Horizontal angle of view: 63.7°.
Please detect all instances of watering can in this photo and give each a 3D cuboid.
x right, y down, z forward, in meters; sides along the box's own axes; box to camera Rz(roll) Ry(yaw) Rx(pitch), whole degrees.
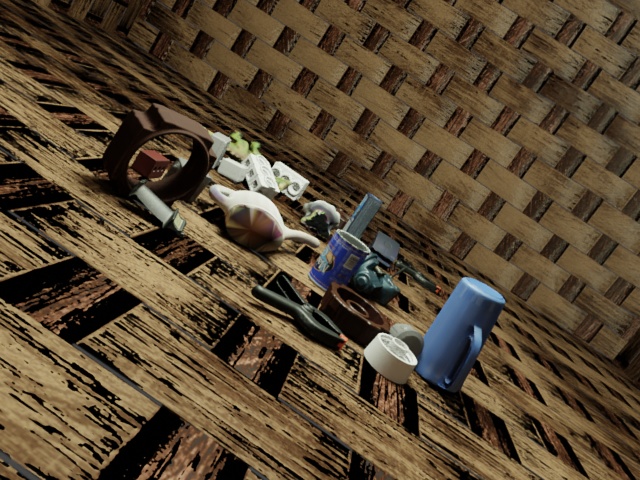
[{"bbox_3d":[-0.132,-0.039,1.325,0.345,0.103,0.228,29,14,-17],"label":"watering can"}]

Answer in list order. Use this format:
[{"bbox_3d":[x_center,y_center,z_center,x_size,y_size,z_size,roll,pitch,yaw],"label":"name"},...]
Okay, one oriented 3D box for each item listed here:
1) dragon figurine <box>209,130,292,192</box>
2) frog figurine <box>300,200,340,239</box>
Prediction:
[{"bbox_3d":[-0.279,-0.287,1.906,0.407,0.120,0.248,22,25,-36],"label":"dragon figurine"},{"bbox_3d":[0.006,-0.092,1.824,0.137,0.120,0.162,14,24,2],"label":"frog figurine"}]
